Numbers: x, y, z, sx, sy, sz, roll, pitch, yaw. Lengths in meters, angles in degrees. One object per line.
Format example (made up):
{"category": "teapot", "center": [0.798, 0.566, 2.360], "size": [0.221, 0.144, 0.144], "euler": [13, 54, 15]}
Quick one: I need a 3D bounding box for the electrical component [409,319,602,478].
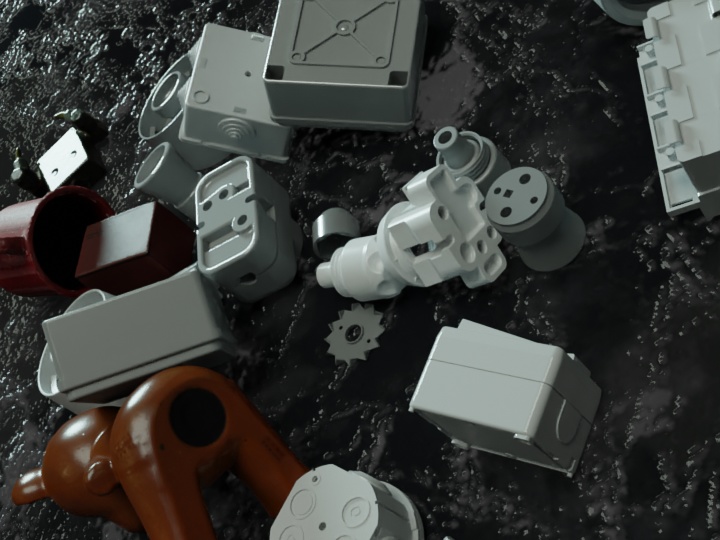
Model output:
{"category": "electrical component", "center": [0.078, 0.068, 0.605], "size": [0.096, 0.062, 0.061], "euler": [8, 67, 40]}

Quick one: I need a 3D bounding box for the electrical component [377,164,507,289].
{"category": "electrical component", "center": [0.048, -0.022, 0.685], "size": [0.057, 0.078, 0.058], "euler": [-22, 15, 47]}

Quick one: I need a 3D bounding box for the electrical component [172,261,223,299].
{"category": "electrical component", "center": [-0.133, 0.020, 0.813], "size": [0.046, 0.040, 0.040], "euler": [-33, 47, 7]}

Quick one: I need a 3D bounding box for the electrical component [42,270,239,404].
{"category": "electrical component", "center": [-0.145, 0.047, 0.731], "size": [0.109, 0.108, 0.056], "euler": [-19, 83, -3]}

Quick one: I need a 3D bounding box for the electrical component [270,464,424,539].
{"category": "electrical component", "center": [-0.008, 0.155, 0.620], "size": [0.080, 0.051, 0.080], "euler": [-19, 52, 26]}

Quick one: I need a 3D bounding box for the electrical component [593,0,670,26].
{"category": "electrical component", "center": [0.188, -0.204, 0.676], "size": [0.108, 0.108, 0.060], "euler": [-34, 53, 14]}

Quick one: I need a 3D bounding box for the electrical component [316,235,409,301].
{"category": "electrical component", "center": [0.000, 0.000, 0.723], "size": [0.062, 0.043, 0.043], "euler": [-9, 57, 35]}

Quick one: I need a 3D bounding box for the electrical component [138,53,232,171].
{"category": "electrical component", "center": [-0.141, -0.137, 0.923], "size": [0.099, 0.064, 0.099], "euler": [-33, 39, 32]}

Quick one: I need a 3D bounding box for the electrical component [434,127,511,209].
{"category": "electrical component", "center": [0.070, -0.069, 0.703], "size": [0.043, 0.062, 0.043], "euler": [-19, 52, 26]}

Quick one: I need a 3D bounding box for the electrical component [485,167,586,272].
{"category": "electrical component", "center": [0.107, -0.031, 0.655], "size": [0.045, 0.055, 0.045], "euler": [-19, 51, 26]}

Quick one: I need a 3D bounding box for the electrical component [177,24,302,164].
{"category": "electrical component", "center": [-0.090, -0.141, 0.848], "size": [0.100, 0.048, 0.099], "euler": [12, 61, -6]}

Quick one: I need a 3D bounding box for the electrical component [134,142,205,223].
{"category": "electrical component", "center": [-0.140, -0.066, 0.856], "size": [0.044, 0.065, 0.044], "euler": [-39, 31, 28]}

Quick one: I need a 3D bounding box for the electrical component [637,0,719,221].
{"category": "electrical component", "center": [0.203, -0.100, 0.622], "size": [0.079, 0.063, 0.121], "euler": [-19, 52, 26]}

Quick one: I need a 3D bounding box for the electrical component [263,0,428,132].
{"category": "electrical component", "center": [-0.009, -0.162, 0.800], "size": [0.109, 0.056, 0.108], "euler": [4, 61, 8]}

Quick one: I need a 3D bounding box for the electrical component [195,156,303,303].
{"category": "electrical component", "center": [-0.081, -0.027, 0.791], "size": [0.054, 0.059, 0.095], "euler": [-26, 49, 21]}

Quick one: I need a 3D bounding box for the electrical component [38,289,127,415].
{"category": "electrical component", "center": [-0.201, 0.066, 0.833], "size": [0.099, 0.064, 0.099], "euler": [-33, 41, 33]}

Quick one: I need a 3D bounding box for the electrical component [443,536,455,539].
{"category": "electrical component", "center": [0.041, 0.179, 0.573], "size": [0.081, 0.043, 0.043], "euler": [-46, 45, 2]}
